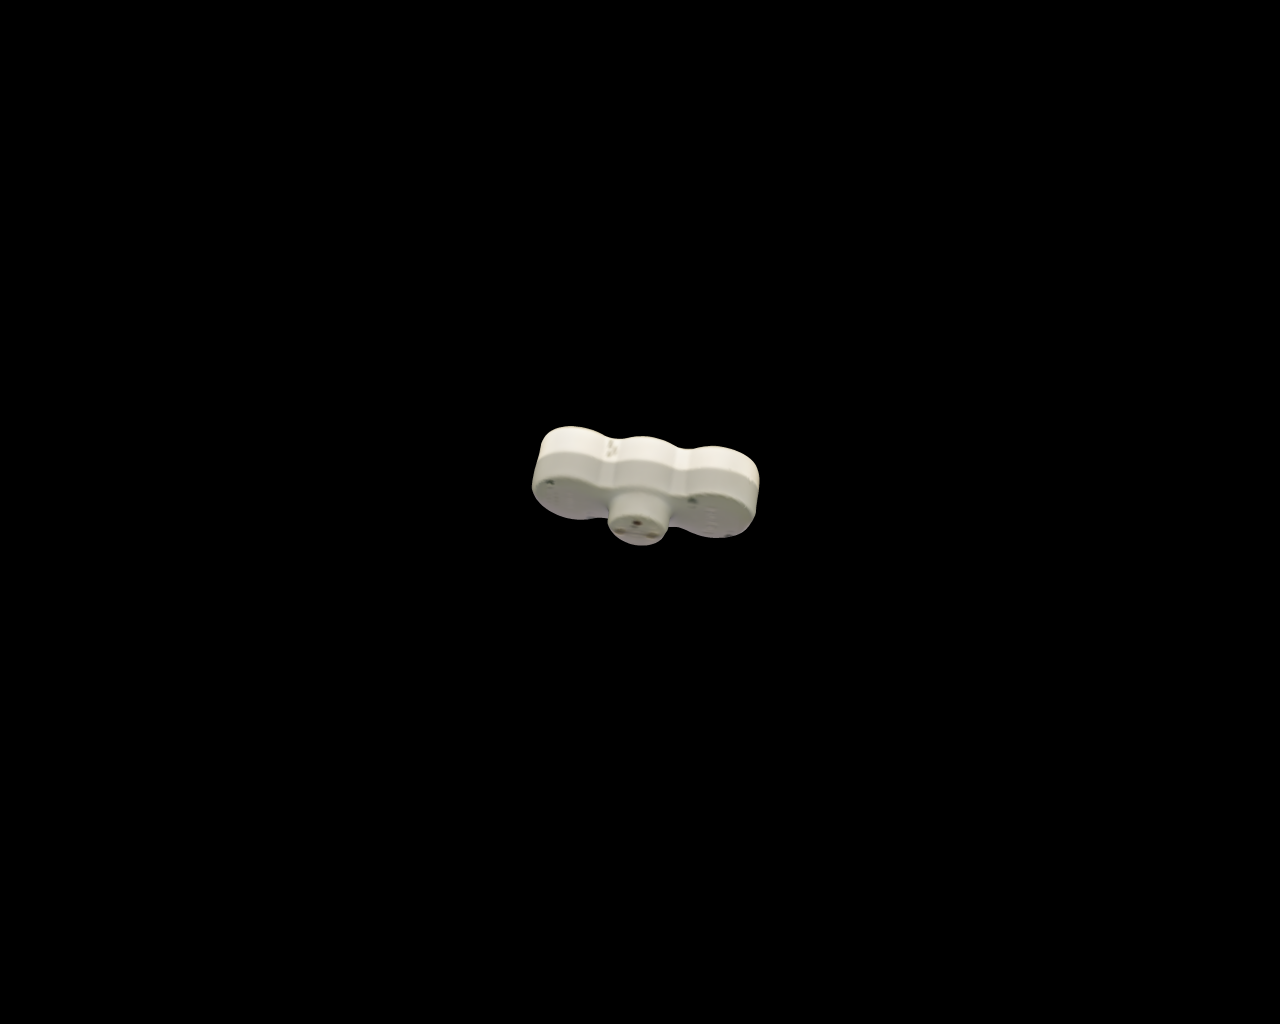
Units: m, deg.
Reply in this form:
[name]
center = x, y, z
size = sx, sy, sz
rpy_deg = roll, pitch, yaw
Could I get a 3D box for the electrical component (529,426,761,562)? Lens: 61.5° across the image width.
[electrical component]
center = 0.001, -0.003, 0.650
size = 0.138, 0.074, 0.052
rpy_deg = 8, -33, 5
